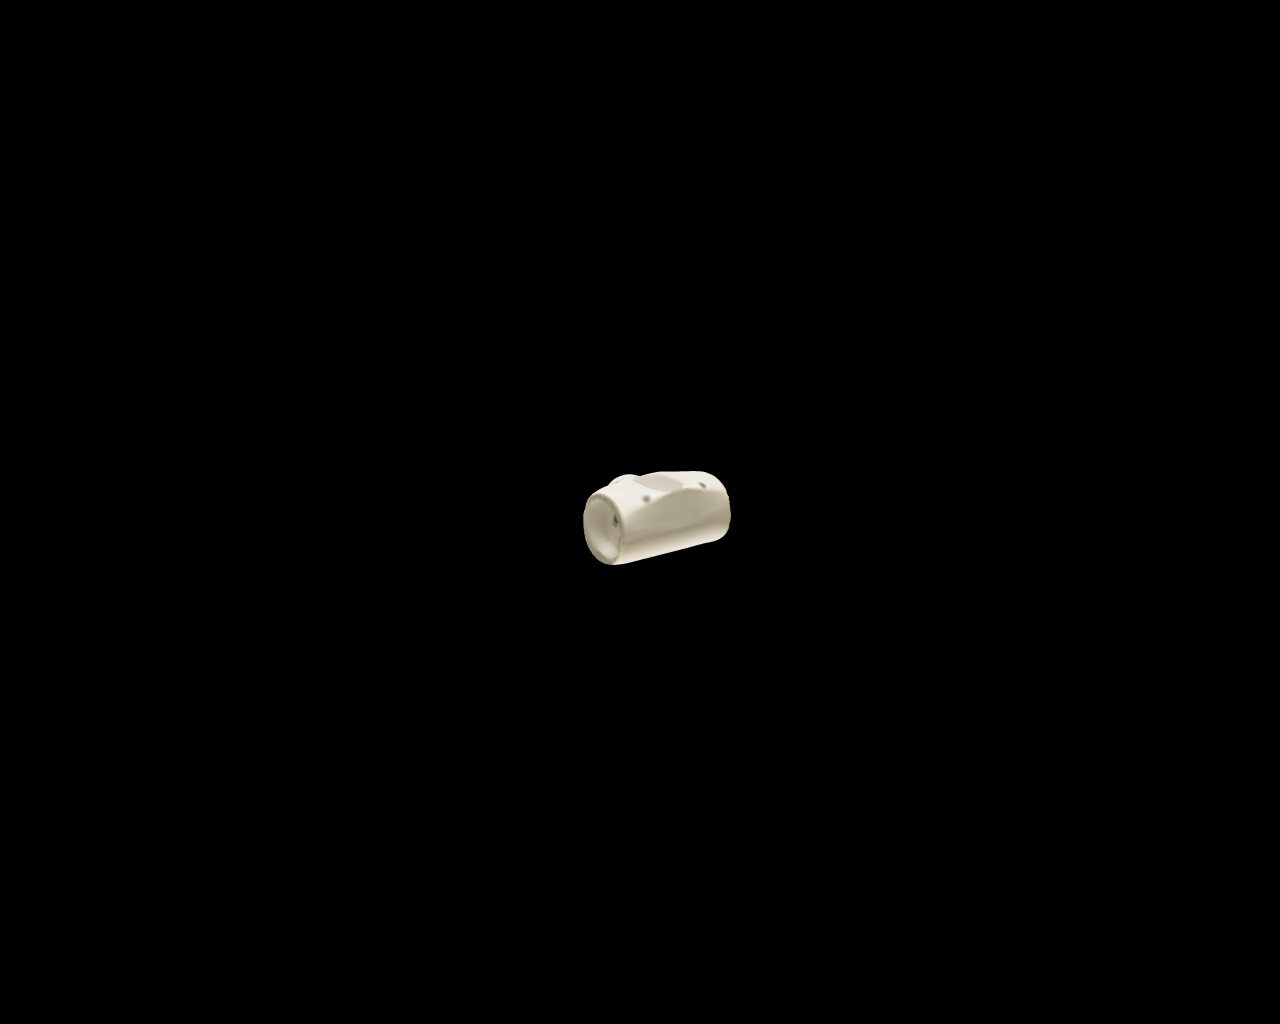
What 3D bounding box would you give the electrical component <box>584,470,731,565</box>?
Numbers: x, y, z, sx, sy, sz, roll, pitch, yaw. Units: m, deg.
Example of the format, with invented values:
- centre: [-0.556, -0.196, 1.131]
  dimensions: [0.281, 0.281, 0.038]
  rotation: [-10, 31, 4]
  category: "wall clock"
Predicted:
- centre: [0.001, -0.003, 0.650]
  dimensions: [0.077, 0.043, 0.079]
  rotation: [-12, 23, -31]
  category: "electrical component"
